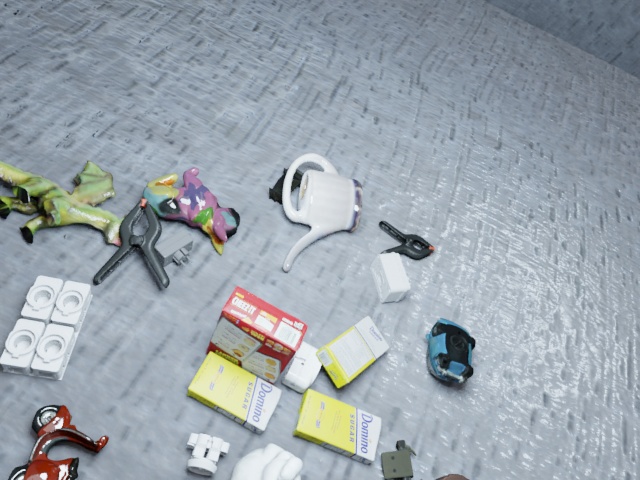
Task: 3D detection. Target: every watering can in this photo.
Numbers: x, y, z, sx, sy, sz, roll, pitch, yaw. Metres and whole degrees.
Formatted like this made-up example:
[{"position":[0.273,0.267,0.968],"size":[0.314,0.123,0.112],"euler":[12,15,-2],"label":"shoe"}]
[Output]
[{"position":[0.004,-0.069,1.376],"size":[0.224,0.102,0.354],"euler":[10,68,-16],"label":"watering can"}]

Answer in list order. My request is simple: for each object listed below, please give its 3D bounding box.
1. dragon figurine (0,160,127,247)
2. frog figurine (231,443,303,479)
[{"position":[-0.606,-0.118,1.206],"size":[0.412,0.120,0.246],"euler":[43,37,10],"label":"dragon figurine"},{"position":[-0.101,0.442,0.938],"size":[0.123,0.156,0.140],"euler":[32,52,4],"label":"frog figurine"}]
